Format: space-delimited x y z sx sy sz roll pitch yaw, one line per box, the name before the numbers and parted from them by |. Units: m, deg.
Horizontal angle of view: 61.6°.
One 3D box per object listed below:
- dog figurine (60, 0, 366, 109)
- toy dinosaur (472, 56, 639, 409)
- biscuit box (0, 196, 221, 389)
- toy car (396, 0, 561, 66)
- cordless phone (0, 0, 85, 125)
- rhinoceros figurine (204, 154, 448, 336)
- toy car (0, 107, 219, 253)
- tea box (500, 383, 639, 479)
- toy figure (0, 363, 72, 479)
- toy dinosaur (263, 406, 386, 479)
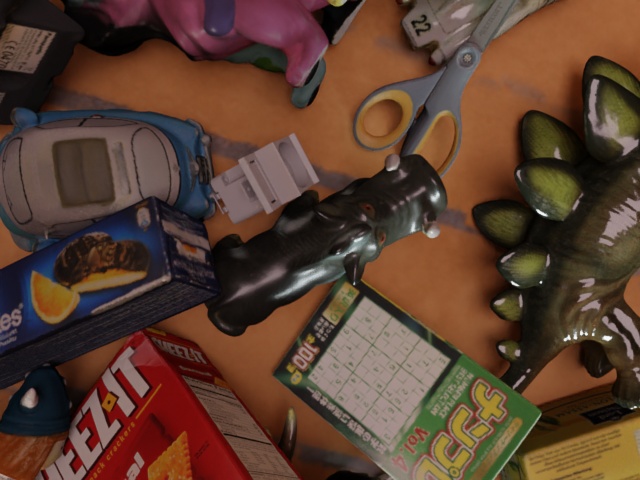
dog figurine | -0.078 -0.197 0.373 0.219 0.108 0.191 28 97 -4
toy dinosaur | 0.253 -0.042 0.419 0.198 0.105 0.471 38 89 -7
biscuit box | -0.172 0.042 0.365 0.203 0.062 0.059 -23 69 12
toy car | 0.154 -0.210 0.423 0.202 0.056 0.073 -30 96 -4
cordless phone | -0.248 -0.177 0.351 0.146 0.089 0.184 -33 81 38
rhinoceros figurine | -0.001 -0.001 0.391 0.190 0.112 0.073 -28 94 4
toy car | -0.156 -0.040 0.376 0.162 0.103 0.109 -6 95 -4
tea box | 0.241 0.184 0.448 0.170 0.068 0.098 -14 94 -4
toy figure | -0.212 0.156 0.349 0.154 0.064 0.057 -59 136 -18
toy dinosaur | 0.010 0.287 0.319 0.131 0.405 0.192 19 113 -36
